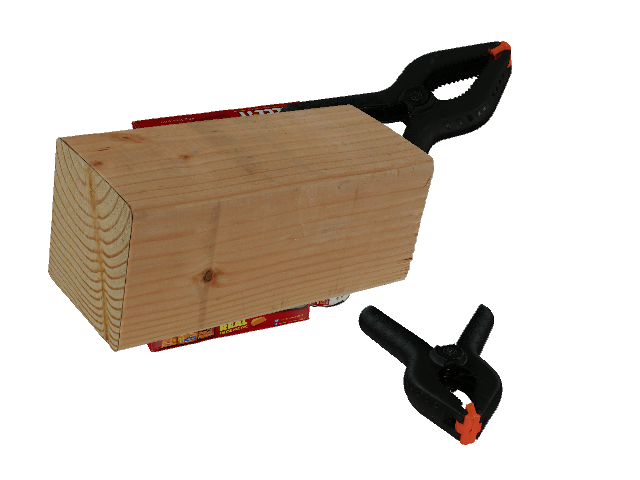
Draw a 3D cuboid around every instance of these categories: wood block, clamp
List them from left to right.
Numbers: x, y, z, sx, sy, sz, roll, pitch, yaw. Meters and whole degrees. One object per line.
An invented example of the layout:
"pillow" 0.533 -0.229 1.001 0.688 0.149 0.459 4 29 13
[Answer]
"wood block" -0.044 -0.015 0.631 0.205 0.091 0.090 -12 36 -36
"clamp" 0.086 -0.104 0.924 0.210 0.165 0.036 -27 -37 -9
"clamp" 0.112 0.102 0.887 0.120 0.039 0.171 -10 34 -13

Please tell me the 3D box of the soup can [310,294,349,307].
"soup can" 0.002 0.019 1.247 0.068 0.102 0.068 -1 30 0

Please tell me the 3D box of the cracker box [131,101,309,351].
"cracker box" -0.088 -0.013 0.984 0.164 0.214 0.072 -10 36 -22
